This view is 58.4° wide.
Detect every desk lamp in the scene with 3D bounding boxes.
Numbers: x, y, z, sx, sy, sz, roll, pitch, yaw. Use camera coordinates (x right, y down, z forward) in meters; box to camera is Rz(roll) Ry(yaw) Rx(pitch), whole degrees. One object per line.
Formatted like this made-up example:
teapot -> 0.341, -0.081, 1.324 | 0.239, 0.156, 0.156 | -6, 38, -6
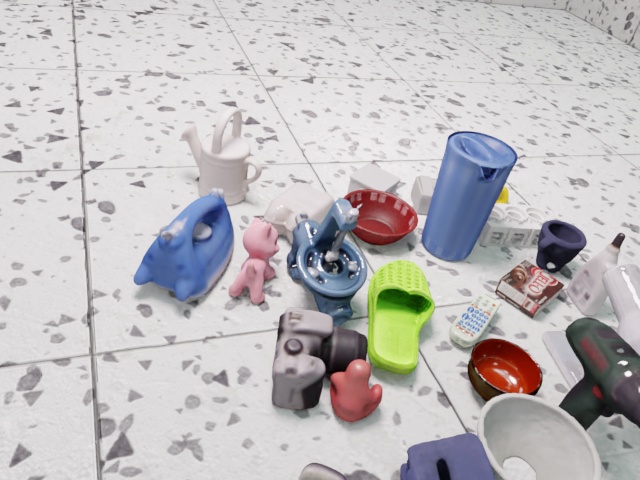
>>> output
desk lamp -> 0.469, 0.157, 0.896 | 0.118, 0.213, 0.203 | 1, 39, -15

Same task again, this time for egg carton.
egg carton -> -0.038, -0.055, 1.141 | 0.107, 0.069, 0.150 | 26, 39, 17

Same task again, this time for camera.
camera -> 0.001, 0.166, 0.843 | 0.137, 0.101, 0.143 | 9, 37, -5

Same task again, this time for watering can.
watering can -> -0.197, -0.176, 1.147 | 0.173, 0.194, 0.101 | 9, 37, -4

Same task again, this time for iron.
iron -> -0.209, -0.017, 0.983 | 0.118, 0.141, 0.258 | 19, 38, 8

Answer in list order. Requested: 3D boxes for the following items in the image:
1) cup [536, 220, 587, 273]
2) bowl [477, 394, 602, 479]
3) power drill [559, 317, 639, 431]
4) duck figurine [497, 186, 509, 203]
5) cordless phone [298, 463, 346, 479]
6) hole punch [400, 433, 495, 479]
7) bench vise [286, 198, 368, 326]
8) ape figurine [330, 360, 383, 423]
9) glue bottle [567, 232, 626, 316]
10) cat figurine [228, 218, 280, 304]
cup -> 0.473, 0.023, 1.167 | 0.118, 0.095, 0.091 | -17, 46, -33
bowl -> 0.285, 0.297, 0.778 | 0.167, 0.075, 0.167 | 8, 37, -6
power drill -> 0.384, 0.229, 0.783 | 0.076, 0.208, 0.229 | 6, 38, -8
duck figurine -> 0.404, -0.116, 1.333 | 0.105, 0.086, 0.077 | -15, 45, -31
cordless phone -> 0.023, 0.313, 0.591 | 0.147, 0.185, 0.094 | 17, 38, 7
hole punch -> 0.158, 0.306, 0.717 | 0.101, 0.091, 0.108 | 5, 38, -10
bench vise -> 0.000, 0.007, 0.948 | 0.122, 0.220, 0.206 | -22, 49, -36
ape figurine -> 0.051, 0.207, 0.812 | 0.077, 0.092, 0.076 | 28, 40, 19
glue bottle -> 0.526, 0.057, 1.074 | 0.037, 0.173, 0.078 | 2, 38, -13
cat figurine -> -0.107, 0.024, 0.980 | 0.067, 0.118, 0.128 | 14, 37, 2
